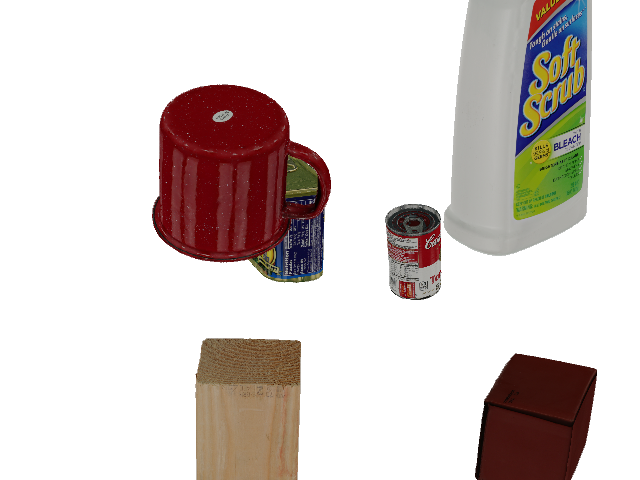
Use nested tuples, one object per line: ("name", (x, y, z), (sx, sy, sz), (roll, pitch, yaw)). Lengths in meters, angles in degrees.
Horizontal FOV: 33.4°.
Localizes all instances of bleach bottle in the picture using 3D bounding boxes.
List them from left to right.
("bleach bottle", (0.129, -0.121, 0.690), (0.102, 0.251, 0.068), (-21, 32, -28))

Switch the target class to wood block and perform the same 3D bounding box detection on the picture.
("wood block", (-0.064, 0.200, 0.955), (0.090, 0.206, 0.091), (2, 20, -2))

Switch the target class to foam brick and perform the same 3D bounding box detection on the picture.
("foam brick", (0.128, 0.108, 0.630), (0.053, 0.051, 0.078), (11, 20, 22))

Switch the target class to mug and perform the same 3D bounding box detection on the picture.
("mug", (-0.051, -0.044, 0.686), (0.117, 0.081, 0.093), (12, 41, 7))

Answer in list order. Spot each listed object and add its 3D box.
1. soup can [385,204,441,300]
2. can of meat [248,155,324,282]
("soup can", (0.116, 0.015, 1.328), (0.068, 0.102, 0.068), (-4, 34, 2))
("can of meat", (-0.034, -0.020, 0.907), (0.057, 0.084, 0.102), (-7, 23, -21))
